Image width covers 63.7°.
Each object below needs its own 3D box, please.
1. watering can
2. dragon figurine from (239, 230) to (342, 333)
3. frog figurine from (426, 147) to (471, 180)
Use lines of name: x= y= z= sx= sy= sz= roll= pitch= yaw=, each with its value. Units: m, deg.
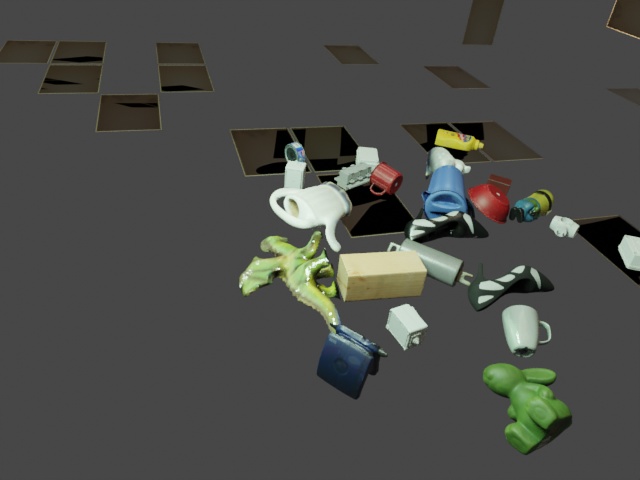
watering can: x=0.005 y=-0.077 z=1.524 sx=0.226 sy=0.101 sz=0.352 roll=-21 pitch=42 yaw=-35
dragon figurine: x=-0.082 y=0.102 z=1.296 sx=0.242 sy=0.119 sz=0.420 roll=-12 pitch=34 yaw=3
frog figurine: x=0.468 y=-0.276 z=1.874 sx=0.159 sy=0.121 sz=0.139 roll=2 pitch=14 yaw=13
